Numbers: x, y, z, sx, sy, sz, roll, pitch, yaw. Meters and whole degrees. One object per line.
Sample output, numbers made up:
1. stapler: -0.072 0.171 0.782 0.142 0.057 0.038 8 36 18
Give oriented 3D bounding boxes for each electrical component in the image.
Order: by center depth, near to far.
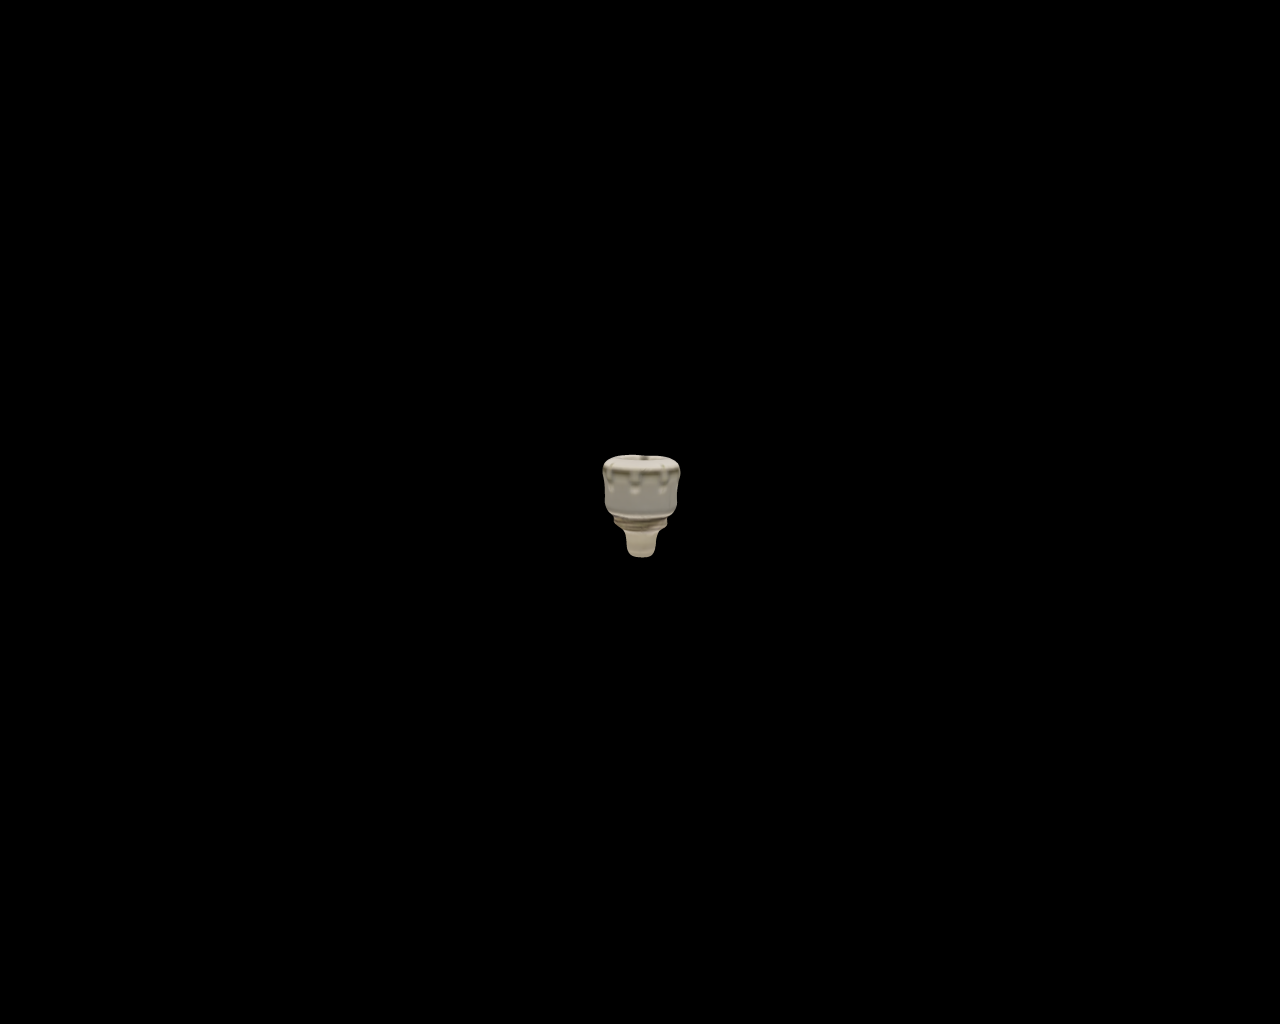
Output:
1. electrical component: 0.001 -0.003 0.650 0.048 0.062 0.048 0 9 0
